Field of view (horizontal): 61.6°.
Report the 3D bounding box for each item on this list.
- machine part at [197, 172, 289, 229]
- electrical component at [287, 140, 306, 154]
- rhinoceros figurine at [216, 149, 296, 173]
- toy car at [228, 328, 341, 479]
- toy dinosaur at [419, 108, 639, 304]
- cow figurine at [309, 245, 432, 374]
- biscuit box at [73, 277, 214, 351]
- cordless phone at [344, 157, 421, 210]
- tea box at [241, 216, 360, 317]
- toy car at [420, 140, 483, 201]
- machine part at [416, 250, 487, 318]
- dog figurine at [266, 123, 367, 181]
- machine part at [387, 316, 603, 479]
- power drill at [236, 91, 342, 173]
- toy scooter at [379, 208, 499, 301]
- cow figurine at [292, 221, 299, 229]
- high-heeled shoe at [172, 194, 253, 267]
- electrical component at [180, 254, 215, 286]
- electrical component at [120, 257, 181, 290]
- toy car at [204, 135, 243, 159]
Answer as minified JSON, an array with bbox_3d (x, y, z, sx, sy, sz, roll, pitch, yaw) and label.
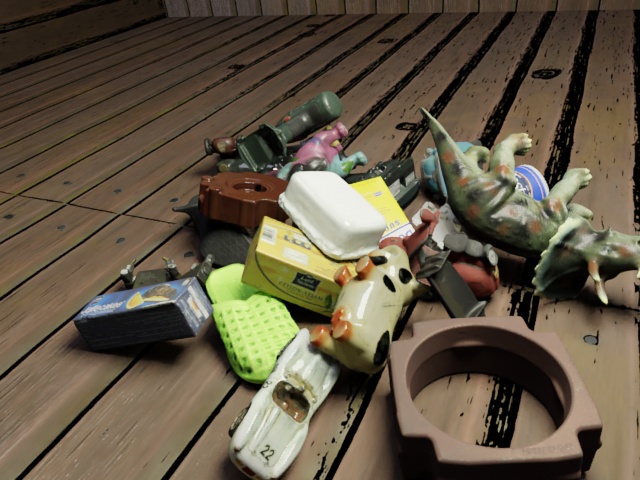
[{"bbox_3d":[-0.126,-0.076,0.959,0.179,0.056,0.179,7,22,-3],"label":"machine part"},{"bbox_3d":[-0.022,-0.200,1.255,0.119,0.047,0.075,-13,33,-9],"label":"electrical component"},{"bbox_3d":[-0.135,-0.152,1.188,0.190,0.073,0.112,-6,22,4],"label":"rhinoceros figurine"},{"bbox_3d":[-0.035,0.183,0.626,0.073,0.056,0.202,41,42,-4],"label":"toy car"},{"bbox_3d":[0.278,-0.048,0.798,0.405,0.131,0.192,30,61,20],"label":"toy dinosaur"},{"bbox_3d":[0.076,0.084,0.703,0.085,0.127,0.195,-23,32,43],"label":"cow figurine"},{"bbox_3d":[-0.252,0.106,0.758,0.203,0.062,0.059,-12,27,26],"label":"biscuit box"},{"bbox_3d":[0.093,-0.107,1.079,0.184,0.088,0.146,6,34,40],"label":"cordless phone"},{"bbox_3d":[-0.022,0.043,0.793,0.169,0.068,0.098,24,31,-11],"label":"tea box"},{"bbox_3d":[0.255,-0.143,1.069,0.161,0.109,0.103,-25,18,-40],"label":"toy car"},{"bbox_3d":[0.180,0.083,0.711,0.084,0.138,0.039,-35,8,-32],"label":"machine part"},{"bbox_3d":[-0.029,-0.142,1.111,0.219,0.108,0.192,-35,13,-15],"label":"dog figurine"},{"bbox_3d":[0.180,0.180,0.592,0.202,0.087,0.201,-3,33,3],"label":"machine part"},{"bbox_3d":[-0.074,-0.211,1.090,0.232,0.086,0.207,-20,11,41],"label":"power drill"},{"bbox_3d":[0.178,0.017,0.771,0.184,0.135,0.075,19,50,9],"label":"toy scooter"},{"bbox_3d":[-0.002,-0.004,0.924,0.098,0.068,0.167,-24,30,2],"label":"cow figurine"},{"bbox_3d":[-0.166,-0.014,1.001,0.249,0.086,0.145,34,16,23],"label":"high-heeled shoe"},{"bbox_3d":[-0.205,0.063,0.876,0.063,0.021,0.094,-30,23,27],"label":"electrical component"},{"bbox_3d":[-0.285,0.065,0.892,0.102,0.045,0.078,-4,31,5],"label":"electrical component"},{"bbox_3d":[-0.206,-0.210,1.257,0.089,0.053,0.202,-8,2,2],"label":"toy car"}]
